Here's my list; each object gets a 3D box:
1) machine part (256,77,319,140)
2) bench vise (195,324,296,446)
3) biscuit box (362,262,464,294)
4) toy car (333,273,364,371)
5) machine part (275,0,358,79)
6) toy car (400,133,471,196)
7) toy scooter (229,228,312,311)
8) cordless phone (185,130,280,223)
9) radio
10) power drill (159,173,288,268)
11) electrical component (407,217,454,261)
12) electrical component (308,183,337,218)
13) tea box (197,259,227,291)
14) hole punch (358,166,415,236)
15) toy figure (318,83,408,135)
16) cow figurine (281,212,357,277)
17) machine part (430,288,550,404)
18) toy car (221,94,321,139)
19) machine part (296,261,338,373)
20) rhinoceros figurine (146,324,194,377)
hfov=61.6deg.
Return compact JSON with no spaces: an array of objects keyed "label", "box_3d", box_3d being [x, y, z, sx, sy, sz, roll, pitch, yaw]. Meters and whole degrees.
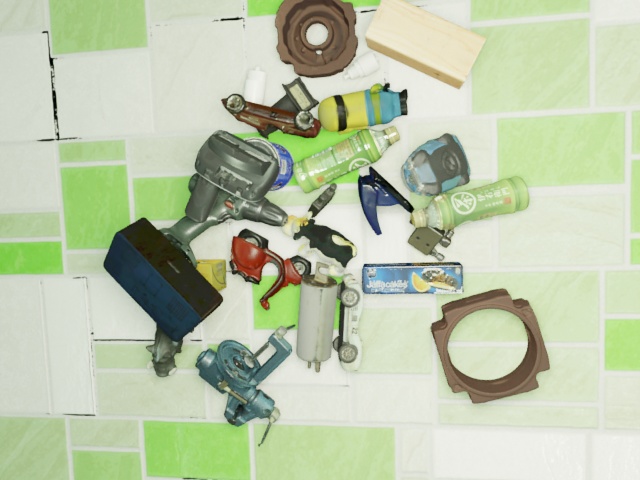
[{"label":"machine part","box_3d":[-0.077,-0.270,1.118,0.139,0.039,0.084,-38,97,8]},{"label":"bench vise","box_3d":[-0.137,0.280,1.135,0.223,0.129,0.240,45,107,4]},{"label":"biscuit box","box_3d":[0.187,0.077,1.095,0.203,0.063,0.059,-2,94,8]},{"label":"toy car","box_3d":[0.061,0.169,1.114,0.056,0.073,0.201,1,96,-10]},{"label":"machine part","box_3d":[-0.005,-0.413,1.085,0.179,0.056,0.179,1,96,8]},{"label":"toy car","box_3d":[0.213,-0.134,1.048,0.103,0.162,0.109,-19,99,55]},{"label":"toy scooter","box_3d":[-0.120,0.067,1.131,0.184,0.075,0.135,29,89,1]},{"label":"cordless phone","box_3d":[-0.172,-0.095,0.993,0.147,0.089,0.184,29,110,4]},{"label":"radio","box_3d":[-0.309,0.081,1.044,0.229,0.073,0.131,46,131,2]},{"label":"power drill","box_3d":[-0.208,-0.038,1.087,0.232,0.085,0.207,33,69,21]},{"label":"electrical component","box_3d":[0.225,-0.013,1.093,0.102,0.045,0.078,30,127,7]},{"label":"electrical component","box_3d":[0.005,-0.080,1.108,0.021,0.094,0.063,41,62,4]},{"label":"tea box","box_3d":[-0.295,0.078,1.152,0.170,0.098,0.068,-2,96,7]},{"label":"hole punch","box_3d":[0.112,-0.079,1.063,0.092,0.142,0.115,-42,100,14]},{"label":"toy figure","box_3d":[0.085,-0.262,1.067,0.180,0.089,0.082,-5,87,11]},{"label":"cow figurine","box_3d":[-0.004,-0.002,1.093,0.167,0.098,0.068,33,65,3]},{"label":"machine part","box_3d":[0.337,0.210,1.073,0.201,0.087,0.201,-17,94,9]},{"label":"toy car","box_3d":[-0.097,-0.239,1.059,0.202,0.089,0.053,13,93,1]},{"label":"machine part","box_3d":[-0.008,0.161,1.112,0.079,0.079,0.243,6,107,8]},{"label":"rhinoceros figurine","box_3d":[-0.324,0.210,1.159,0.073,0.112,0.190,16,117,2]}]
